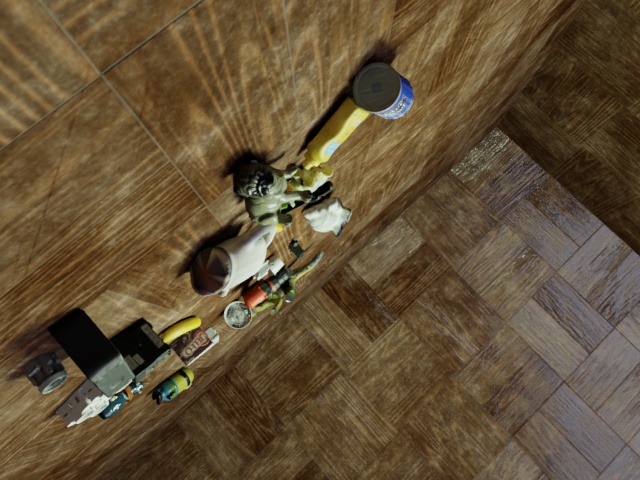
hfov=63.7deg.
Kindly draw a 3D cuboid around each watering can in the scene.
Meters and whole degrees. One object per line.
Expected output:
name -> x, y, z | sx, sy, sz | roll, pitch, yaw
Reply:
watering can -> -0.233, 0.078, 1.299 | 0.341, 0.105, 0.227 | -49, 167, 34

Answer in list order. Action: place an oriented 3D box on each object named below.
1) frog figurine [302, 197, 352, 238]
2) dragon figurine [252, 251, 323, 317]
frog figurine -> 0.005, -0.083, 1.655 | 0.159, 0.125, 0.135 | 10, 145, -31
dragon figurine -> -0.160, 0.190, 2.139 | 0.414, 0.122, 0.241 | -39, -174, -15
